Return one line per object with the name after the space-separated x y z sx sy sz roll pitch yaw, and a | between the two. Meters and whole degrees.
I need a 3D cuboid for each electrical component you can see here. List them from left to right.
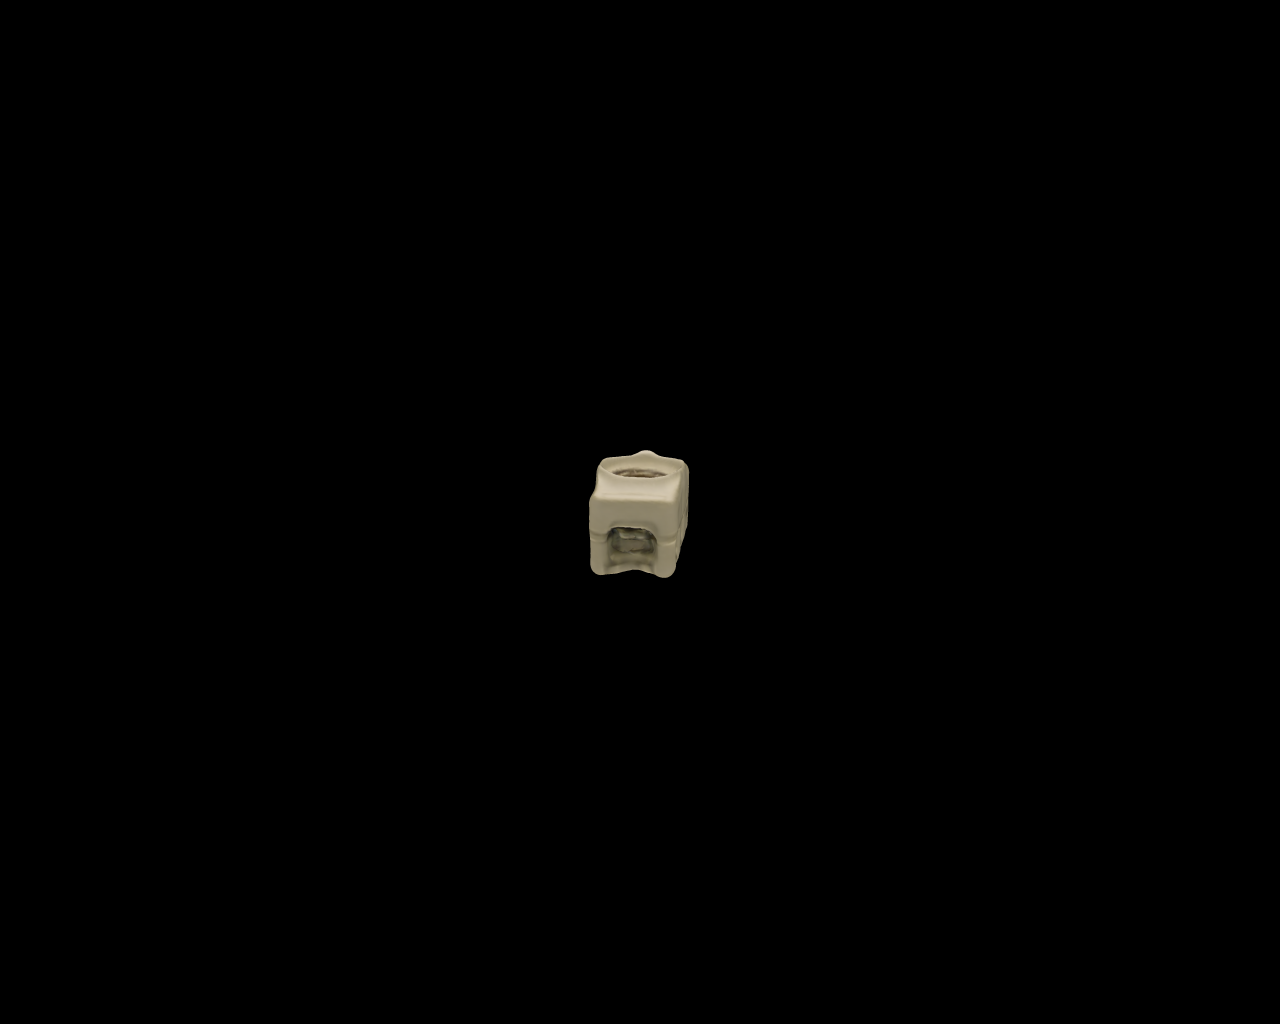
0.001 -0.003 0.650 0.050 0.055 0.090 2 18 7 | electrical component
